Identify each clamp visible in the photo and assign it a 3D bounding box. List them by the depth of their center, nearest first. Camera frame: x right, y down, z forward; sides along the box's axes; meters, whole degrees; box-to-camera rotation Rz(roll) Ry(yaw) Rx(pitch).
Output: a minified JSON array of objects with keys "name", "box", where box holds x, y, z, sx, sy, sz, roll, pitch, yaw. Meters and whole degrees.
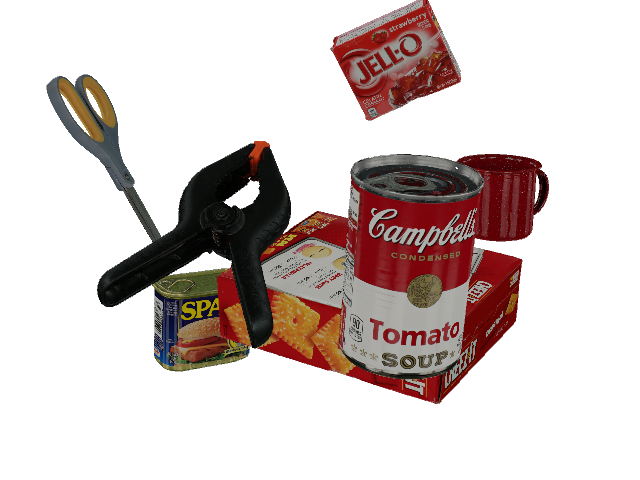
[{"name":"clamp","box":[-0.079,-0.004,0.739,0.120,0.171,0.039,12,-43,1]}]

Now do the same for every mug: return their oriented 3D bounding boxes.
[{"name":"mug","box":[0.208,-0.049,1.197,0.117,0.081,0.093,-10,19,-30]}]

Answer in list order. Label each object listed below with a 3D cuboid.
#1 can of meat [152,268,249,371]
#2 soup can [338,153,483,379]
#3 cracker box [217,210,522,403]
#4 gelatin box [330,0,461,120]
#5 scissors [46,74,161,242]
[{"name":"can of meat","box":[-0.119,0.080,1.079,0.101,0.084,0.058,-6,20,-29]},{"name":"soup can","box":[0.046,0.013,0.561,0.068,0.102,0.068,3,22,-2]},{"name":"cracker box","box":[0.043,0.051,0.925,0.214,0.072,0.163,14,29,29]},{"name":"gelatin box","box":[0.064,-0.151,0.897,0.089,0.073,0.030,-21,25,18]},{"name":"scissors","box":[-0.183,-0.072,0.986,0.016,0.201,0.096,-24,27,19]}]
